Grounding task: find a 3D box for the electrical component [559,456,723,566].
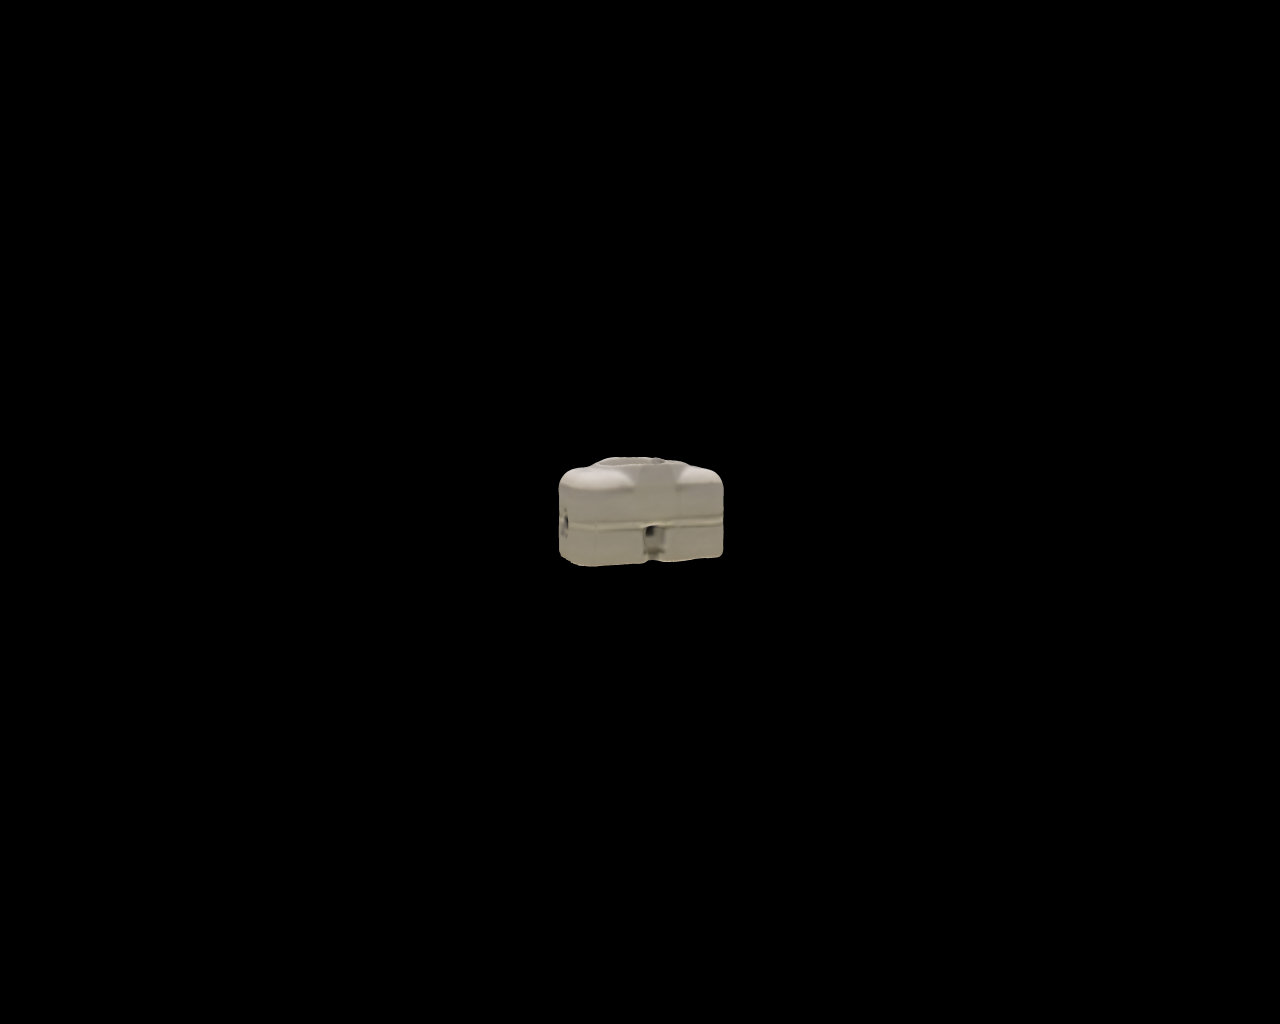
[{"bbox_3d":[0.001,-0.003,0.650,0.095,0.059,0.054,-2,8,-18],"label":"electrical component"}]
